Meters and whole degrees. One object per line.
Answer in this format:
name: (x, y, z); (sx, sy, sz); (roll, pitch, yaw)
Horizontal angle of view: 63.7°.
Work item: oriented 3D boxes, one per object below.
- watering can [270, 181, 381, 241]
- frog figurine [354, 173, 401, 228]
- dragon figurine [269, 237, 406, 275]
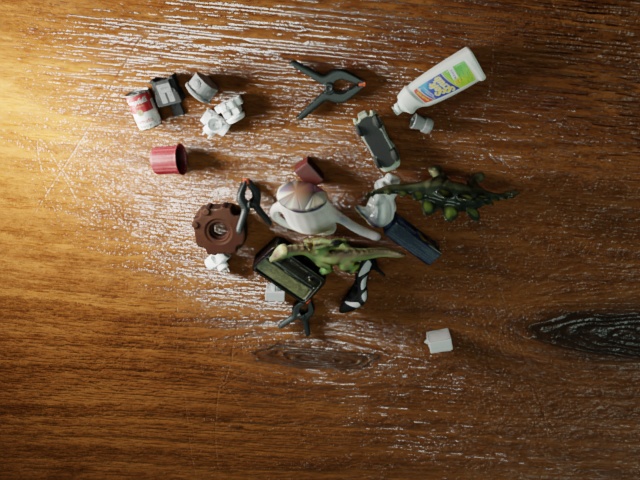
watering can: (0.005, -0.078, 1.543); (0.348, 0.106, 0.219); (7, 151, 16)
frog figurine: (0.195, -0.117, 1.557); (0.158, 0.125, 0.136); (-41, 146, 12)
dragon figurine: (0.052, 0.035, 1.561); (0.410, 0.241, 0.123); (-5, 80, 9)
